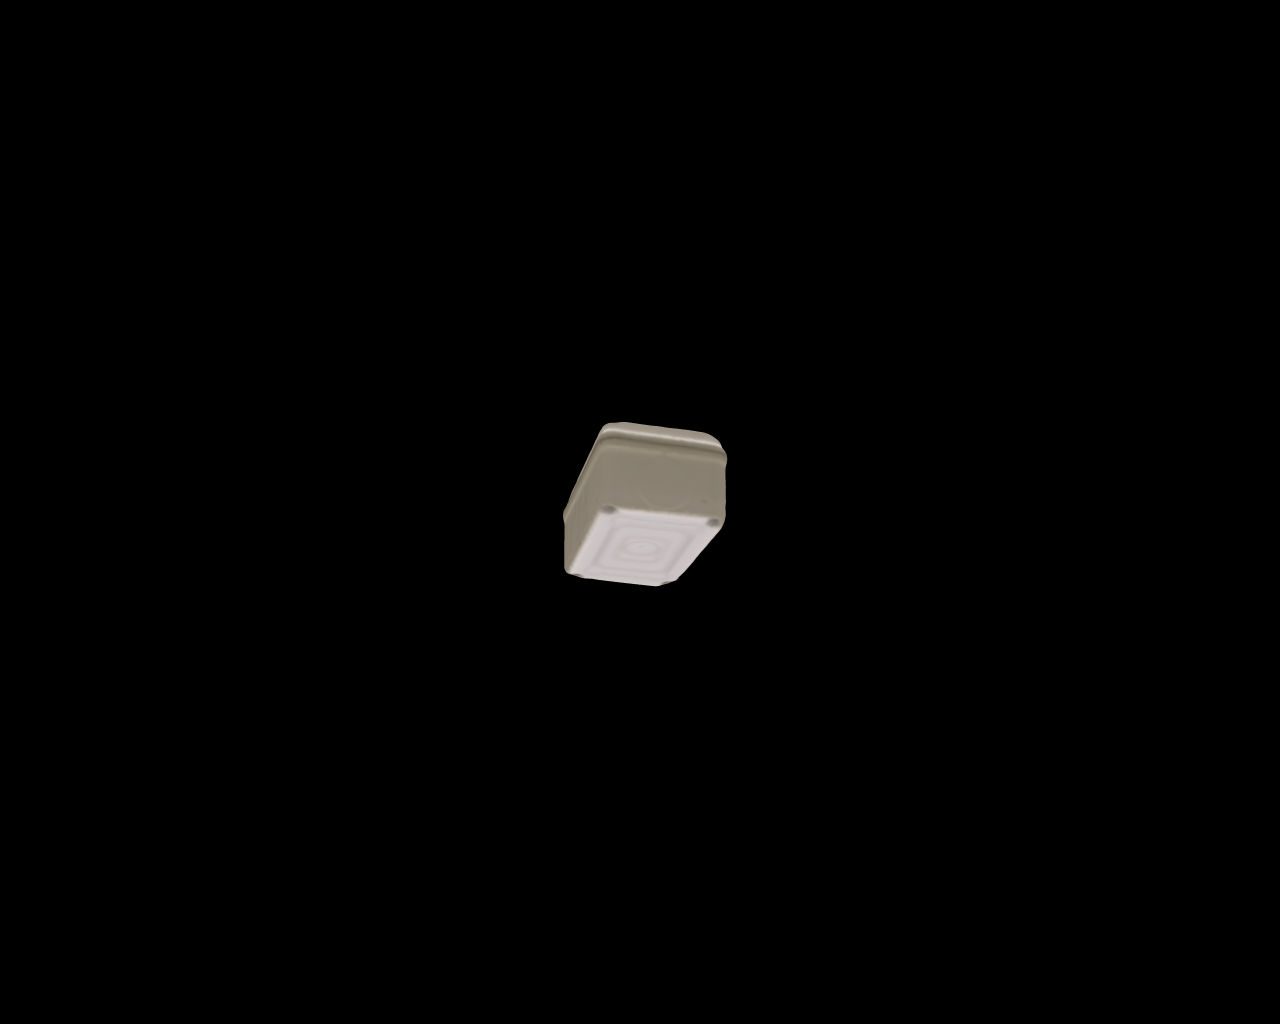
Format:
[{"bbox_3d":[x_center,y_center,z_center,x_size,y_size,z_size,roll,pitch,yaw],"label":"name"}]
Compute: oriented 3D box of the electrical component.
[{"bbox_3d":[0.001,-0.003,0.650,0.078,0.057,0.113,7,-27,-14],"label":"electrical component"}]
